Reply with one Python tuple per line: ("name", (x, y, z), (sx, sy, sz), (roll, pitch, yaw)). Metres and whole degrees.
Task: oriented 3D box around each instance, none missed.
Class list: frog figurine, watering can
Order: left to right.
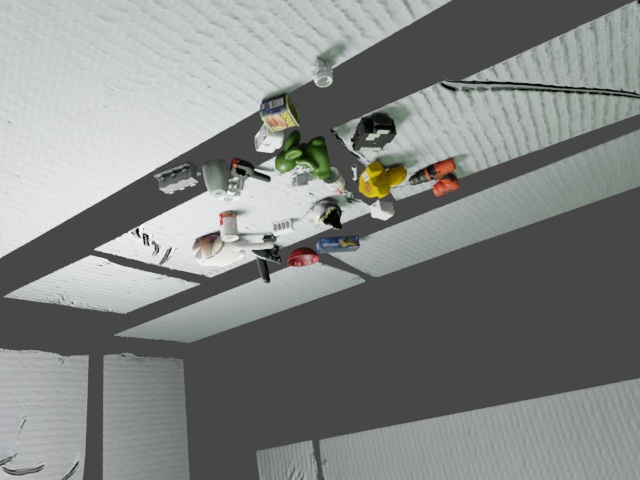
("watering can", (-0.387, 0.038, 2.180), (0.346, 0.106, 0.222), (-18, 156, 19))
("frog figurine", (0.006, -0.104, 2.066), (0.138, 0.121, 0.160), (-5, -166, -34))
